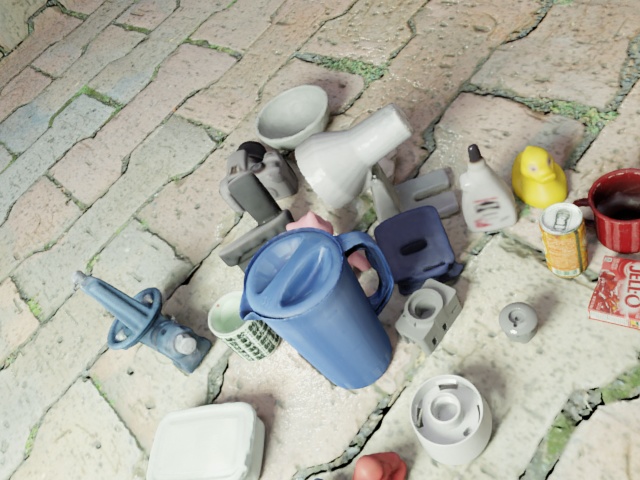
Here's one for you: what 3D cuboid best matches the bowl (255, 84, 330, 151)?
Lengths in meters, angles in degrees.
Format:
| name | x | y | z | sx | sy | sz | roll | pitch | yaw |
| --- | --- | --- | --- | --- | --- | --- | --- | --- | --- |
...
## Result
| name | x | y | z | sx | sy | sz | roll | pitch | yaw |
| --- | --- | --- | --- | --- | --- | --- | --- | --- | --- |
| bowl | -0.046 | -0.241 | 1.188 | 0.167 | 0.075 | 0.167 | -15 | 49 | 18 |

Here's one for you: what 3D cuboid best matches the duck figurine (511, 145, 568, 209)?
| name | x | y | z | sx | sy | sz | roll | pitch | yaw |
| --- | --- | --- | --- | --- | --- | --- | --- | --- | --- |
| duck figurine | 0.328 | -0.108 | 0.869 | 0.077 | 0.086 | 0.104 | -27 | 46 | 7 |

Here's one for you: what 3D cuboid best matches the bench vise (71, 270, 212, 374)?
| name | x | y | z | sx | sy | sz | roll | pitch | yaw |
| --- | --- | --- | --- | --- | --- | --- | --- | --- | --- |
| bench vise | -0.284 | 0.118 | 0.926 | 0.206 | 0.220 | 0.121 | -3 | 53 | 27 |

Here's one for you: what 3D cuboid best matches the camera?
| name | x | y | z | sx | sy | sz | roll | pitch | yaw |
| --- | --- | --- | --- | --- | --- | --- | --- | --- | --- |
| camera | -0.128 | -0.144 | 1.137 | 0.143 | 0.101 | 0.136 | -17 | 48 | 16 |

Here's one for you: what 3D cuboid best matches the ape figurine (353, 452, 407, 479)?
| name | x | y | z | sx | sy | sz | roll | pitch | yaw |
| --- | --- | --- | --- | --- | --- | --- | --- | --- | --- |
| ape figurine | 0.068 | 0.287 | 0.687 | 0.075 | 0.092 | 0.078 | 29 | 71 | 41 |

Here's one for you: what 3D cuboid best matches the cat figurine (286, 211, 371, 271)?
| name | x | y | z | sx | sy | sz | roll | pitch | yaw |
| --- | --- | --- | --- | --- | --- | --- | --- | --- | --- |
| cat figurine | 0.009 | 0.003 | 0.931 | 0.067 | 0.118 | 0.127 | -46 | 47 | -12 |

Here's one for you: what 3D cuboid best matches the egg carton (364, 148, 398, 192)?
| name | x | y | z | sx | sy | sz | roll | pitch | yaw |
| --- | --- | --- | --- | --- | --- | --- | --- | --- | --- |
| egg carton | 0.068 | -0.135 | 1.044 | 0.150 | 0.070 | 0.107 | -8 | 51 | 23 |

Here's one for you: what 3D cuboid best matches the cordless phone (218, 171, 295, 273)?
| name | x | y | z | sx | sy | sz | roll | pitch | yaw |
| --- | --- | --- | --- | --- | --- | --- | --- | --- | --- |
| cordless phone | -0.130 | -0.033 | 0.988 | 0.147 | 0.186 | 0.094 | -35 | 46 | -1 |

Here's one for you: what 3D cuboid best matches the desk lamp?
| name | x | y | z | sx | sy | sz | roll | pitch | yaw |
| --- | --- | --- | --- | --- | --- | --- | --- | --- | --- |
| desk lamp | 0.091 | -0.109 | 0.909 | 0.203 | 0.214 | 0.118 | -21 | 47 | 12 |

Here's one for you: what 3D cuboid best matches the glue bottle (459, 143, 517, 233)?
| name | x | y | z | sx | sy | sz | roll | pitch | yaw |
| --- | --- | --- | --- | --- | --- | --- | --- | --- | --- |
| glue bottle | 0.237 | -0.077 | 0.832 | 0.078 | 0.174 | 0.037 | -15 | 49 | 18 |

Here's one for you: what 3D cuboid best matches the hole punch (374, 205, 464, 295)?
| name | x | y | z | sx | sy | sz | roll | pitch | yaw |
| --- | --- | --- | --- | --- | --- | --- | --- | --- | --- |
| hole punch | 0.147 | 0.015 | 0.864 | 0.108 | 0.091 | 0.101 | -22 | 47 | 11 |
